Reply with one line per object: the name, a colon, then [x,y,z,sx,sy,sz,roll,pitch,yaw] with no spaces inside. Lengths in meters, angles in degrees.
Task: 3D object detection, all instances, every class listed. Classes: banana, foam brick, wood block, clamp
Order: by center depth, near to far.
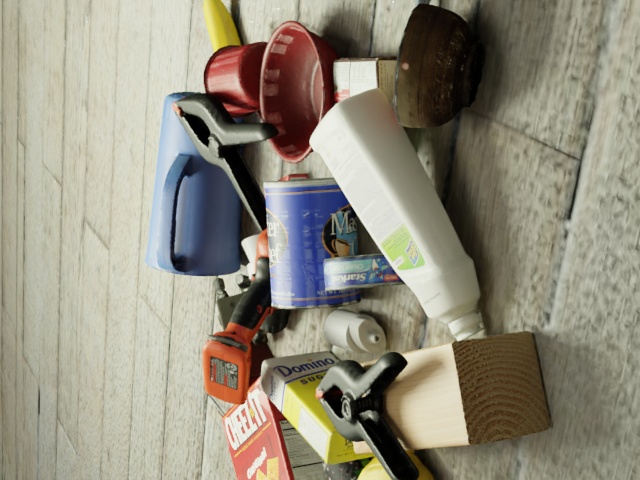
clamp: [0.042,0.147,1.001,0.172,0.039,0.120,22,112,60]
wood block: [0.112,0.148,1.008,0.206,0.090,0.091,-27,71,61]
clamp: [-0.112,-0.124,1.302,0.210,0.036,0.165,47,148,28]
banana: [-0.129,-0.251,1.424,0.037,0.069,0.198,-27,66,25]
foam brick: [-0.095,0.172,1.441,0.078,0.052,0.051,59,143,41]

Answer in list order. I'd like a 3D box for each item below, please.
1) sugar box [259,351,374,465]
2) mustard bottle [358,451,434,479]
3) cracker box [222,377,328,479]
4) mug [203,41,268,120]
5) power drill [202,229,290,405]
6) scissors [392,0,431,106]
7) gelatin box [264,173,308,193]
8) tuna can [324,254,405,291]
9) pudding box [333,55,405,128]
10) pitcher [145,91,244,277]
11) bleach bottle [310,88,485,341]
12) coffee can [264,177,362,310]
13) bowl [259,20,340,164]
sugar box: [0.009,0.184,1.204,0.176,0.093,0.048,40,128,53]
mustard bottle: [0.079,0.286,1.106,0.096,0.058,0.191,-14,71,45]
cracker box: [-0.050,0.295,1.358,0.164,0.072,0.214,-50,51,52]
mug: [-0.080,-0.191,1.328,0.082,0.093,0.117,2,127,57]
power drill: [-0.080,0.102,1.281,0.184,0.057,0.187,93,-164,-49]
scissors: [0.095,-0.212,1.016,0.096,0.016,0.202,-73,-5,-60]
gelatin box: [-0.038,-0.032,1.322,0.073,0.030,0.089,-21,76,61]
tuna can: [0.047,0.034,1.116,0.086,0.086,0.034,-10,84,62]
pudding box: [0.052,-0.137,1.127,0.090,0.039,0.113,14,110,58]
pitcher: [-0.169,-0.075,1.450,0.149,0.144,0.243,27,115,60]
bleach bottle: [0.082,-0.017,1.030,0.251,0.068,0.103,62,156,10]
coffee can: [-0.008,0.001,1.195,0.103,0.102,0.140,4,99,62]
bowl: [-0.012,-0.169,1.223,0.162,0.055,0.162,18,110,60]
